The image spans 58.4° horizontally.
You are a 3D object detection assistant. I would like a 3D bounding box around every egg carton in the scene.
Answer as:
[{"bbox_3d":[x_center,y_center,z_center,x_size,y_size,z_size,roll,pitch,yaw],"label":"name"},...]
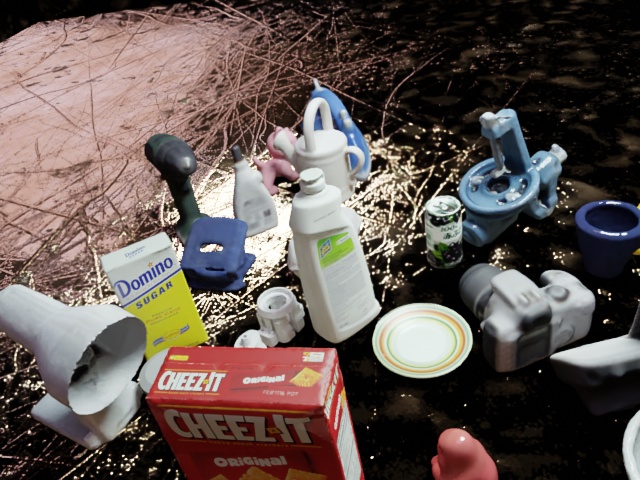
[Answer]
[{"bbox_3d":[0.009,0.003,0.935,0.107,0.069,0.150,0,37,15],"label":"egg carton"}]

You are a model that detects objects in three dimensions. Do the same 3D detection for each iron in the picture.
[{"bbox_3d":[0.037,-0.237,1.193,0.119,0.142,0.257,-20,37,-11],"label":"iron"}]

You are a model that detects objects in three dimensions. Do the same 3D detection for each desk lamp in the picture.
[{"bbox_3d":[-0.297,0.153,0.692,0.202,0.214,0.118,11,41,28],"label":"desk lamp"}]

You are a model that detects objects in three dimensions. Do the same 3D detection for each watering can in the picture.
[{"bbox_3d":[-0.005,-0.167,1.063,0.172,0.194,0.101,-6,36,8],"label":"watering can"}]

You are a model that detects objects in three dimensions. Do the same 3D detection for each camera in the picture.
[{"bbox_3d":[0.254,0.076,0.740,0.143,0.101,0.136,-20,37,-12],"label":"camera"}]

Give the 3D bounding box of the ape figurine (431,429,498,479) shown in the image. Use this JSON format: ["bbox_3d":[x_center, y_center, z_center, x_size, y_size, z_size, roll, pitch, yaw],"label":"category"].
[{"bbox_3d":[0.140,0.223,0.578,0.075,0.092,0.078,15,43,32],"label":"ape figurine"}]

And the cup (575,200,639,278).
[{"bbox_3d":[0.412,0.009,0.793,0.117,0.095,0.092,20,46,36],"label":"cup"}]

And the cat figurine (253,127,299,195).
[{"bbox_3d":[-0.089,-0.172,1.159,0.067,0.118,0.128,21,47,37],"label":"cat figurine"}]

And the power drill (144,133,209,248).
[{"bbox_3d":[-0.242,-0.092,1.015,0.076,0.209,0.228,-27,38,-20],"label":"power drill"}]

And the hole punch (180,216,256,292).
[{"bbox_3d":[-0.168,0.022,0.939,0.108,0.091,0.101,2,38,18],"label":"hole punch"}]

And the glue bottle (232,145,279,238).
[{"bbox_3d":[-0.126,-0.089,1.009,0.078,0.173,0.037,-21,37,-13],"label":"glue bottle"}]

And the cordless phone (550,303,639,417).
[{"bbox_3d":[0.336,0.093,0.621,0.147,0.185,0.094,-15,36,-4],"label":"cordless phone"}]

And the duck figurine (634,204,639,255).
[{"bbox_3d":[0.492,-0.032,0.834,0.104,0.086,0.077,-13,36,-2],"label":"duck figurine"}]

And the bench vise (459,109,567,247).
[{"bbox_3d":[0.294,-0.119,0.893,0.121,0.220,0.208,20,46,36],"label":"bench vise"}]

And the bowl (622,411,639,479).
[{"bbox_3d":[0.363,0.230,0.522,0.167,0.075,0.167,-7,36,6],"label":"bowl"}]
